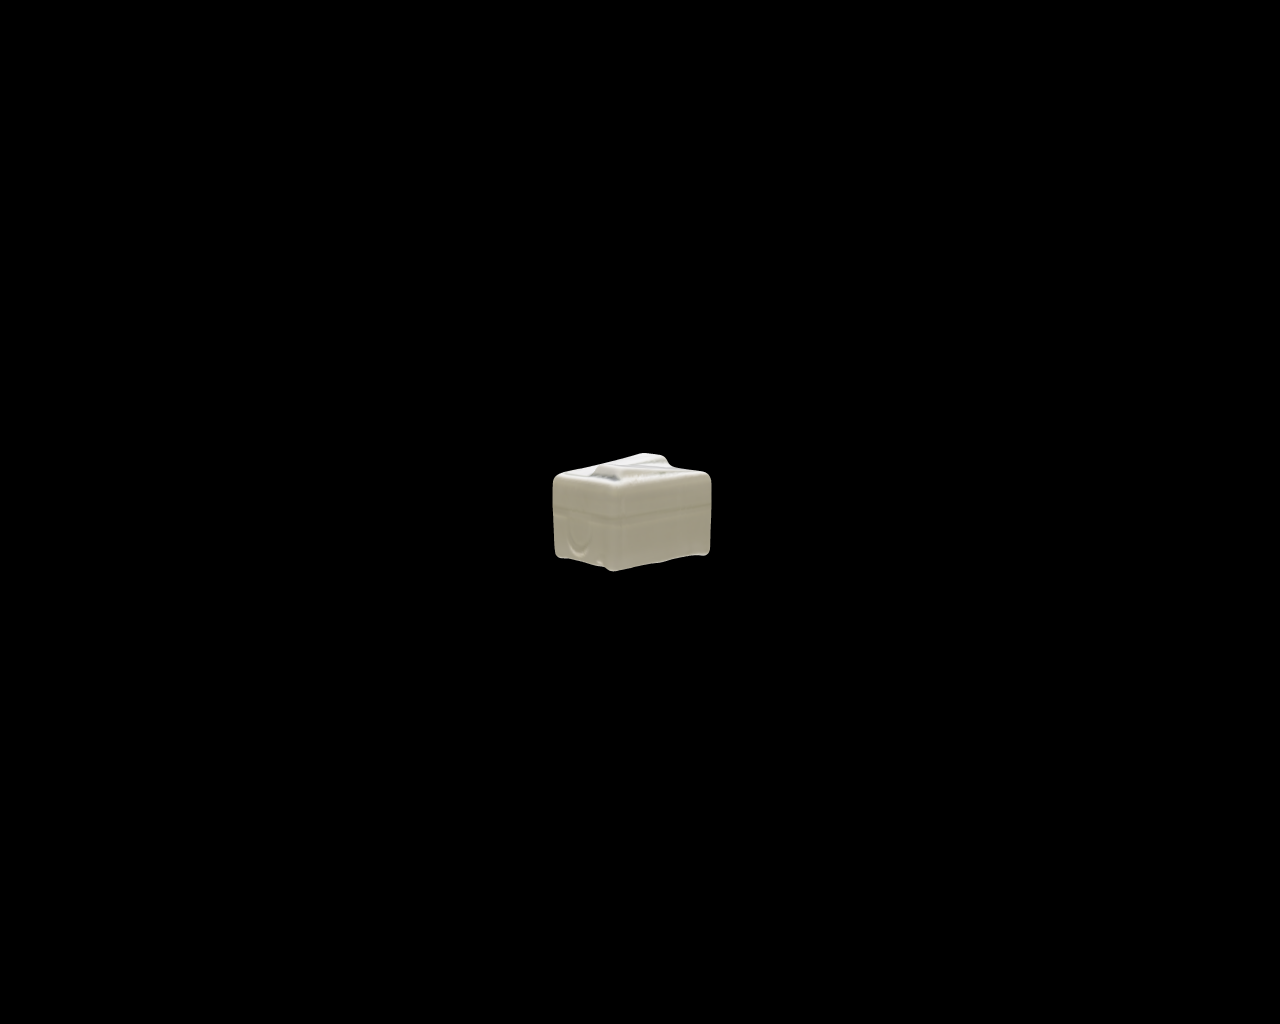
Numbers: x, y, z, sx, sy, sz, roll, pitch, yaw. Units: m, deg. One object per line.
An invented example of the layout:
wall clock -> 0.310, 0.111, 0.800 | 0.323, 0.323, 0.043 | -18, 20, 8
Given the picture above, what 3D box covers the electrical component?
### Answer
electrical component -> 0.001, -0.003, 0.650 | 0.096, 0.061, 0.062 | -8, 13, -39
